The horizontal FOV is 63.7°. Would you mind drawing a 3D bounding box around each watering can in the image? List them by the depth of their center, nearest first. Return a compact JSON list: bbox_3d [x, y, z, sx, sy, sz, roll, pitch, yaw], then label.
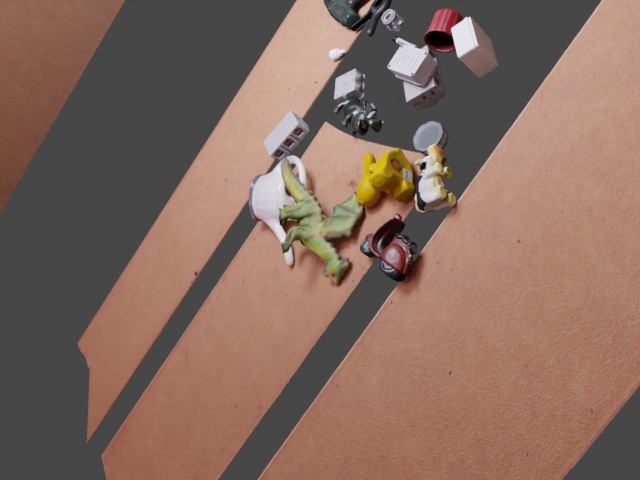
[{"bbox_3d":[-0.135,-0.094,1.615,0.224,0.103,0.350,-1,77,44],"label":"watering can"}]

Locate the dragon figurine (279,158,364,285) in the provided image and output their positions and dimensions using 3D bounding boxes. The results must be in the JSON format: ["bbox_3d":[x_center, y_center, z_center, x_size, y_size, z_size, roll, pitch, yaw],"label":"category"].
[{"bbox_3d":[0.004,-0.073,1.451,0.242,0.120,0.417,-7,68,9],"label":"dragon figurine"}]
